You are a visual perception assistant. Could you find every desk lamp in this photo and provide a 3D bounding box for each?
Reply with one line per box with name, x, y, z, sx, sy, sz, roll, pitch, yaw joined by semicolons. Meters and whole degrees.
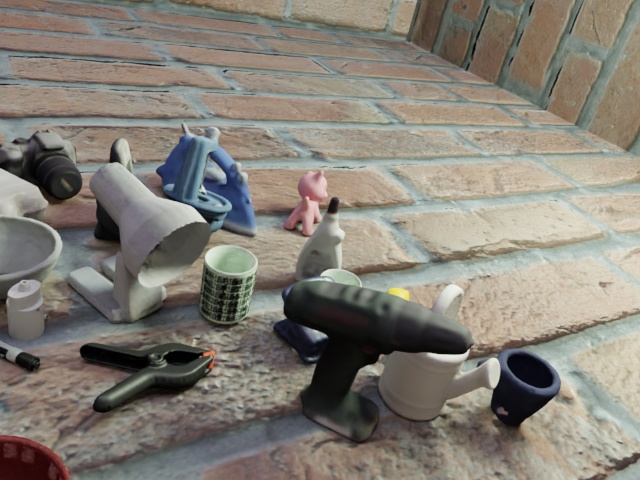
desk lamp;-0.263;0.012;0.810;0.202;0.213;0.118;30;33;25

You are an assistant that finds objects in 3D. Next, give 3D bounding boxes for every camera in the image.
camera;-0.512;-0.138;1.063;0.144;0.101;0.136;-14;41;-40

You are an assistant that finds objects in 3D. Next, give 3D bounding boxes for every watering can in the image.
watering can;0.160;0.148;0.787;0.172;0.194;0.101;19;30;8

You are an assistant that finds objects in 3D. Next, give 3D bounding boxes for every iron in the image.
iron;-0.206;-0.125;1.136;0.257;0.141;0.119;32;34;27

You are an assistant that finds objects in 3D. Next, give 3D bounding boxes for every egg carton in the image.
egg carton;-0.542;-0.065;0.959;0.150;0.069;0.107;24;31;15

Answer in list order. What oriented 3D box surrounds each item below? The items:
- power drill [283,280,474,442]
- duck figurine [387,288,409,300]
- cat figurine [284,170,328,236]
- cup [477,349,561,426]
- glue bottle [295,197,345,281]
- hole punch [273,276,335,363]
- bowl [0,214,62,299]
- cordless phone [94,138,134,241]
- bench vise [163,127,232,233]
power drill;0.055;0.149;0.725;0.229;0.208;0.076;22;31;13
duck figurine;0.121;0.117;0.932;0.105;0.086;0.077;-10;38;-36
cat figurine;-0.021;-0.089;1.182;0.067;0.118;0.128;17;30;4
cup;0.271;0.216;0.821;0.118;0.095;0.091;12;30;-5
glue bottle;0.009;0.004;0.984;0.078;0.173;0.037;17;30;4
hole punch;0.000;0.117;0.871;0.109;0.091;0.100;-15;41;-40
bowl;-0.461;0.035;0.823;0.167;0.075;0.167;11;30;-6
cordless phone;-0.333;-0.099;0.993;0.094;0.185;0.147;6;31;-14
bench vise;-0.214;-0.070;0.962;0.121;0.220;0.207;14;30;-1
